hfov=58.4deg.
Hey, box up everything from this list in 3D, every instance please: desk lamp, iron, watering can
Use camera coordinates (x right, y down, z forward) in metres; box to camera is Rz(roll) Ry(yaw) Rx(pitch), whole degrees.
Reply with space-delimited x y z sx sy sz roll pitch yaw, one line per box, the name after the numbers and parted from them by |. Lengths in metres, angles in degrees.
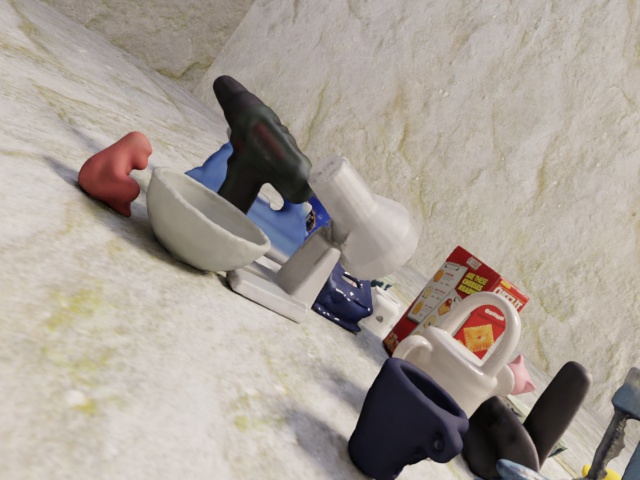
0.007 0.003 0.771 0.204 0.213 0.117 31 9 -37 | desk lamp
-0.102 -0.071 0.992 0.259 0.141 0.118 36 8 -11 | iron
0.157 0.146 0.662 0.100 0.194 0.173 42 9 34 | watering can

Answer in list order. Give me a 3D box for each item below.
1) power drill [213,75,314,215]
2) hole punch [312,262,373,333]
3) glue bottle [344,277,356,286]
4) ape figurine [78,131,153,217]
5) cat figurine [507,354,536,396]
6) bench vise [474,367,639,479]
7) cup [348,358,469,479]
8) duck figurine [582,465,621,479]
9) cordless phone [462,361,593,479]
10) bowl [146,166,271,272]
-0.123 -0.101 0.823 0.229 0.208 0.076 40 8 19 | power drill
0.038 0.079 0.920 0.109 0.091 0.101 33 9 -29 | hole punch
0.096 0.030 1.166 0.037 0.173 0.078 39 8 15 | glue bottle
-0.233 -0.086 0.678 0.076 0.092 0.077 34 8 -21 | ape figurine
0.367 0.275 1.142 0.067 0.117 0.127 35 8 -15 | cat figurine
0.238 0.225 0.455 0.206 0.219 0.122 42 9 34 | bench vise
0.074 0.173 0.501 0.092 0.095 0.117 34 8 -21 | cup
0.410 0.378 0.836 0.078 0.086 0.104 32 9 -33 | duck figurine
0.267 0.223 0.741 0.094 0.185 0.147 35 8 -16 | cordless phone
-0.146 -0.012 0.692 0.167 0.074 0.167 36 7 -5 | bowl
